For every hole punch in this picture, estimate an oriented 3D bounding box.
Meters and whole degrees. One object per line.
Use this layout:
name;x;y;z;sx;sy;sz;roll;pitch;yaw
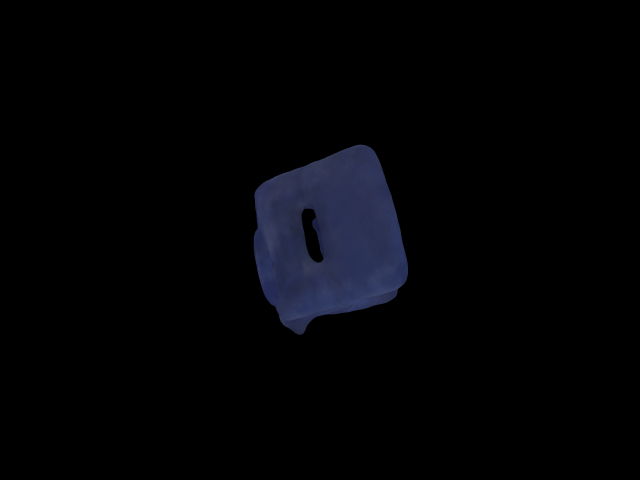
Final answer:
hole punch;0.004;0.001;0.400;0.101;0.091;0.108;-13;74;-3
